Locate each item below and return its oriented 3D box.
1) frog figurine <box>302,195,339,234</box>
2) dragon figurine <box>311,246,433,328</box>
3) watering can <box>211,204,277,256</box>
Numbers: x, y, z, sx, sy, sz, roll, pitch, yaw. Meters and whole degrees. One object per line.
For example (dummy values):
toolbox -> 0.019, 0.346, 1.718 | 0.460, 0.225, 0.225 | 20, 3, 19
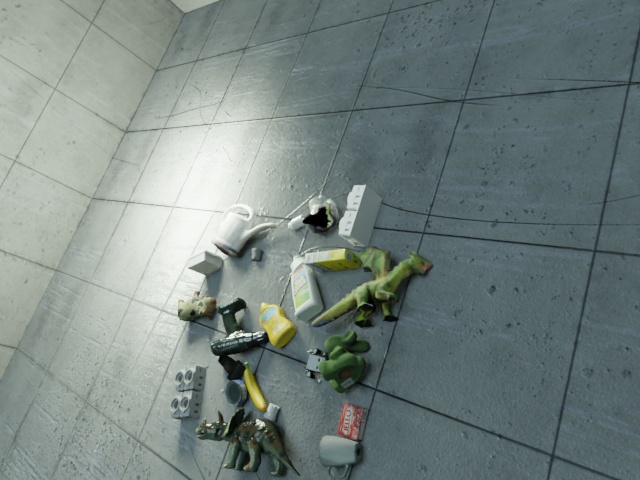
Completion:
frog figurine -> 0.006, -0.096, 1.910 | 0.136, 0.122, 0.161 | -55, 7, 14
dragon figurine -> 0.153, 0.135, 1.622 | 0.408, 0.120, 0.249 | -14, 49, 25
watering can -> -0.327, -0.032, 2.133 | 0.350, 0.103, 0.225 | 24, 83, 46
